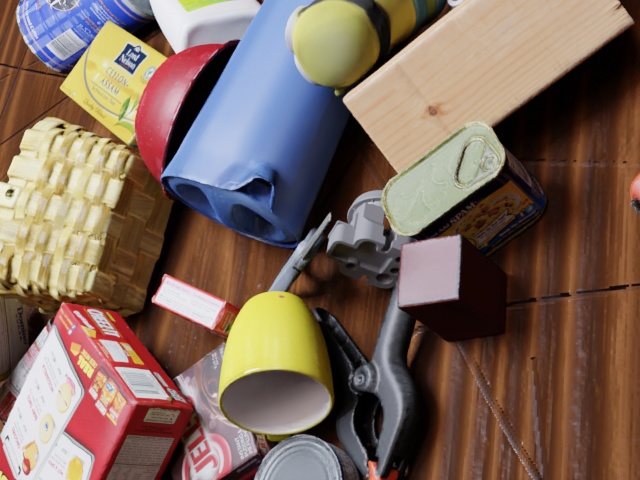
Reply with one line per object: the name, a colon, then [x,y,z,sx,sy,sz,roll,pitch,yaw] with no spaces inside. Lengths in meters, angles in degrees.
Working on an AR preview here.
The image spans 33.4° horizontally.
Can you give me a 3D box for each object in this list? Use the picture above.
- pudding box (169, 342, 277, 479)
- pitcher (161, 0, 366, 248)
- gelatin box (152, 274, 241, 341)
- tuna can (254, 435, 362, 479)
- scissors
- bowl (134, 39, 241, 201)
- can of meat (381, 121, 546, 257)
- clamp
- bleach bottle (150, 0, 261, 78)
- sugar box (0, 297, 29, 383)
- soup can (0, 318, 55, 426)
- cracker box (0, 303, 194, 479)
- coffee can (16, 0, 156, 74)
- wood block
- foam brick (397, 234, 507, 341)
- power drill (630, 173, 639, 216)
pudding box: [-0.090,0.159,0.907,0.090,0.039,0.113,-36,49,19]
pitcher: [-0.036,-0.124,0.964,0.149,0.145,0.242,17,75,30]
gelatin box: [-0.093,0.066,0.935,0.089,0.073,0.030,18,79,42]
tuna can: [-0.010,0.197,0.828,0.086,0.033,0.086,-18,57,30]
scissors: [-0.006,0.001,0.861,0.096,0.016,0.202,-55,1,-36]
bowl: [-0.125,-0.120,0.995,0.055,0.162,0.162,25,83,13]
can of meat: [0.113,-0.030,0.815,0.102,0.083,0.057,-37,49,18]
clamp: [0.036,0.109,0.836,0.120,0.039,0.171,-24,54,49]
bleach bottle: [-0.140,-0.257,1.125,0.102,0.068,0.251,-16,39,-19]
sugar box: [-0.330,0.095,1.030,0.048,0.176,0.093,-4,93,1]
soup can: [-0.264,0.136,1.037,0.102,0.068,0.069,-53,47,4]
cracker box: [-0.211,0.188,0.938,0.164,0.072,0.214,40,108,45]
coffee can: [-0.261,-0.268,1.223,0.140,0.102,0.103,-26,53,26]
wood block: [0.129,-0.143,0.836,0.206,0.091,0.090,-36,6,18]
foam brick: [0.100,0.037,0.796,0.053,0.078,0.051,-10,61,32]
power drill: [0.304,-0.013,0.673,0.184,0.057,0.188,-44,48,12]
